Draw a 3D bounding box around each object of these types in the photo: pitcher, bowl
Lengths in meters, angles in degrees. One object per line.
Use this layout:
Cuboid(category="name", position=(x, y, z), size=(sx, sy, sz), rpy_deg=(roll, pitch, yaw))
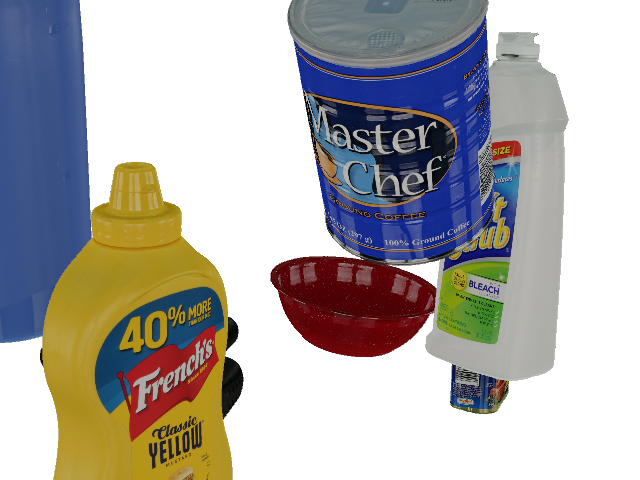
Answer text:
Cuboid(category="pitcher", position=(-0.216, -0.057, 0.672), size=(0.149, 0.243, 0.145), rpy_deg=(-5, 26, -10))
Cuboid(category="bowl", position=(0.030, 0.066, 0.997), size=(0.162, 0.055, 0.162), rpy_deg=(7, 17, -3))

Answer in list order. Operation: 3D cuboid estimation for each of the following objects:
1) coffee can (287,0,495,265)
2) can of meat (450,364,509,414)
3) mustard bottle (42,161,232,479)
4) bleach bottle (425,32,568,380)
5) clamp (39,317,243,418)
Cuboid(category="coffee can", position=(0.043, -0.071, 0.589), size=(0.103, 0.140, 0.103), rpy_deg=(-6, 42, 5))
Cuboid(category="can of meat", position=(0.176, 0.136, 1.170), size=(0.057, 0.084, 0.102), rpy_deg=(5, 9, 21))
Cuboid(category="mustard bottle", position=(-0.085, 0.058, 0.506), size=(0.058, 0.192, 0.096), rpy_deg=(15, 21, 40))
Cuboid(category="bleach bottle", position=(0.134, -0.028, 0.800), size=(0.067, 0.251, 0.103), rpy_deg=(-8, 15, -37))
Cuboid(category="clamp", position=(-0.107, 0.097, 0.810), size=(0.164, 0.036, 0.210), rpy_deg=(-10, 13, -28))
